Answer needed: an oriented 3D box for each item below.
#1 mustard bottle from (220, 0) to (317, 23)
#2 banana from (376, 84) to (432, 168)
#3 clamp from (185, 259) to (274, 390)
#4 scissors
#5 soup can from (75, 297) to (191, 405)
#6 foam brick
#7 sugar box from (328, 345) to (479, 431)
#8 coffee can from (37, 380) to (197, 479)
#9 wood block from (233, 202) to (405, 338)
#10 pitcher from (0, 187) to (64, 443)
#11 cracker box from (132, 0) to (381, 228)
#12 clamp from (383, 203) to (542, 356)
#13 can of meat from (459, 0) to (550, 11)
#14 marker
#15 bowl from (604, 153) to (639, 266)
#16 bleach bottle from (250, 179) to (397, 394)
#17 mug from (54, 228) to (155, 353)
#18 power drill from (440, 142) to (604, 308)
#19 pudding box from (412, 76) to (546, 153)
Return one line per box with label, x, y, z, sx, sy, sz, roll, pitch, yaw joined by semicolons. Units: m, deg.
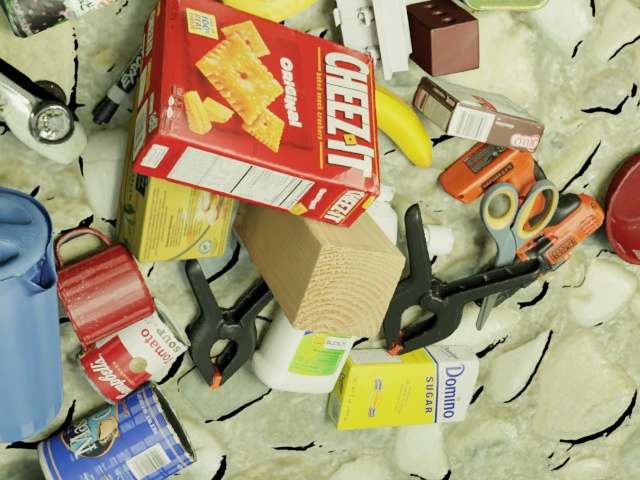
mustard bottle;-0.071;-0.288;0.957;0.096;0.058;0.191;-24;123;1
banana;0.048;-0.131;1.107;0.197;0.037;0.070;17;128;-27
clamp;-0.092;0.086;1.167;0.120;0.039;0.171;-2;124;-15
scissors;0.192;0.013;1.191;0.096;0.016;0.202;19;116;-24
soup can;-0.196;0.116;1.125;0.102;0.068;0.068;-37;124;0
foam brick;0.120;-0.203;1.068;0.053;0.078;0.051;-14;123;-14
sugar box;0.102;0.178;1.290;0.176;0.048;0.093;1;117;-21
coffee can;-0.219;0.231;1.157;0.140;0.103;0.102;-29;124;-4
wood block;-0.006;0.002;1.052;0.090;0.206;0.091;8;114;-25
pitcher;-0.316;0.075;1.010;0.144;0.149;0.243;-9;134;-15
cracker box;-0.053;-0.118;0.955;0.213;0.164;0.072;14;147;-24
clamp;0.122;0.053;1.199;0.164;0.036;0.210;30;128;-14
can of meat;0.169;-0.262;1.051;0.102;0.084;0.057;-4;120;-19
marker;-0.176;-0.158;1.010;0.020;0.020;0.121;33;102;-32
bowl;0.399;-0.052;1.275;0.162;0.055;0.162;-9;120;-17
bleach bottle;0.014;0.047;1.173;0.102;0.068;0.251;11;111;-34
mug;-0.222;0.043;1.070;0.081;0.093;0.117;-25;87;-13
power drill;0.215;-0.025;1.219;0.184;0.057;0.187;-41;126;4
pudding box;0.166;-0.131;1.118;0.113;0.090;0.039;11;111;-26
